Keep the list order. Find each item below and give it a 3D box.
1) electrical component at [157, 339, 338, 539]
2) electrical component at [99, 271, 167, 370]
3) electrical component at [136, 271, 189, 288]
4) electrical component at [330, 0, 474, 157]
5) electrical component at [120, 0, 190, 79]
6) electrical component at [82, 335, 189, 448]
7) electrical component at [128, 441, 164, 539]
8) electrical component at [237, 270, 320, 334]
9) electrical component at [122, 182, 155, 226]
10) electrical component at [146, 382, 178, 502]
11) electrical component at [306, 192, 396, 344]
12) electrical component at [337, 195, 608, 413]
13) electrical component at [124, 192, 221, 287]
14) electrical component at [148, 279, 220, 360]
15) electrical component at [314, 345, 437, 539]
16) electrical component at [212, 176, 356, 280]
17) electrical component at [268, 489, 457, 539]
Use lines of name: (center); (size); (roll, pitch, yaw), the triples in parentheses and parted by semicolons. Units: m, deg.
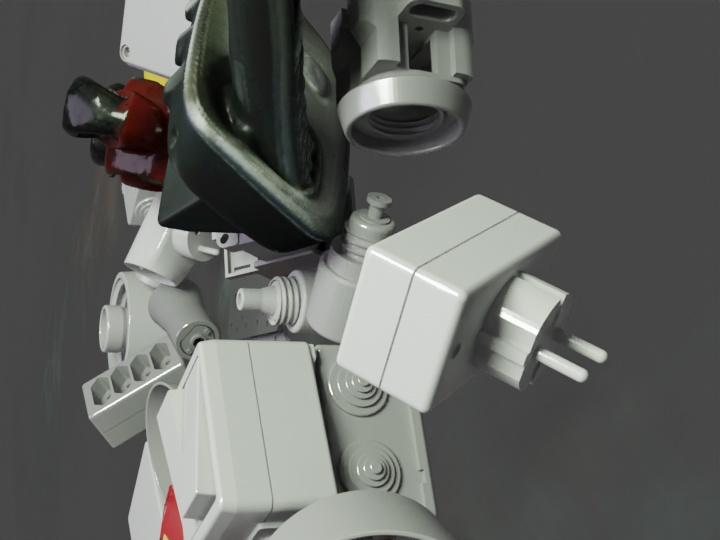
electrical component: (-0.051, 0.085, 0.471); (0.061, 0.061, 0.096); (121, 144, -48)
electrical component: (-0.192, 0.051, 0.930); (0.108, 0.060, 0.108); (-177, 90, -67)
electrical component: (-0.156, -0.021, 0.885); (0.044, 0.044, 0.065); (49, 127, 58)
electrical component: (0.018, -0.085, 0.466); (0.078, 0.058, 0.057); (142, 130, -60)
electrical component: (-0.097, -0.175, 0.698); (0.109, 0.056, 0.108); (24, 112, 36)
electrical component: (-0.162, 0.107, 0.851); (0.075, 0.083, 0.047); (62, 176, -34)
electrical component: (-0.136, 0.188, 0.800); (0.099, 0.048, 0.099); (-116, 36, -48)
electrical component: (-0.034, 0.017, 0.568); (0.035, 0.061, 0.035); (-177, 90, -67)
electrical component: (-0.173, -0.094, 0.921); (0.099, 0.048, 0.099); (115, 149, -41)
electrical component: (-0.104, 0.124, 0.713); (0.099, 0.064, 0.099); (-177, 90, -67)
electrical component: (0.000, 0.000, 0.518); (0.040, 0.040, 0.078); (-122, 42, -53)
electrical component: (0.049, 0.017, 0.374); (0.076, 0.083, 0.047); (27, 118, 23)
electrical component: (-0.130, -0.028, 0.808); (0.079, 0.043, 0.077); (13, 74, 37)
electrical component: (-0.132, 0.040, 0.822); (0.065, 0.044, 0.044); (47, 130, 53)
electrical component: (-0.009, 0.089, 0.518); (0.099, 0.048, 0.099); (131, 137, -55)
electrical component: (-0.044, -0.026, 0.579); (0.081, 0.064, 0.042); (-13, 71, 22)
electrical component: (0.005, 0.140, 0.424); (0.064, 0.099, 0.099); (-129, 47, -66)
